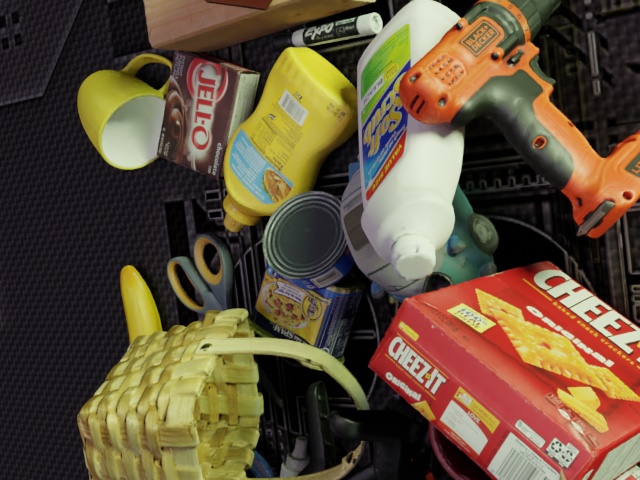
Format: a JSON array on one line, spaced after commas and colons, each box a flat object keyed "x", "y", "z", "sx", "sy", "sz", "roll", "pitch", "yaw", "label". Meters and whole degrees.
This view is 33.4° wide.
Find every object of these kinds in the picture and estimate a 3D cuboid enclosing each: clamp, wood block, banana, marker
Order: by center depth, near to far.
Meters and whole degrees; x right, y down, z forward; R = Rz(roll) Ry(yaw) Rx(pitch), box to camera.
[{"x": 0.077, "y": 0.136, "z": 0.885, "sx": 0.036, "sy": 0.164, "sz": 0.210, "roll": 21, "pitch": 152, "yaw": 29, "label": "clamp"}, {"x": 0.003, "y": -0.189, "z": 0.981, "sx": 0.121, "sy": 0.020, "sz": 0.020, "roll": -3, "pitch": 95, "yaw": 39, "label": "marker"}, {"x": -0.062, "y": -0.240, "z": 0.982, "sx": 0.207, "sy": 0.090, "sz": 0.091, "roll": -7, "pitch": 91, "yaw": 39, "label": "wood block"}, {"x": 0.009, "y": 0.221, "z": 1.008, "sx": 0.120, "sy": 0.039, "sz": 0.171, "roll": 38, "pitch": 107, "yaw": 25, "label": "clamp"}, {"x": -0.200, "y": 0.130, "z": 1.180, "sx": 0.070, "sy": 0.037, "sz": 0.198, "roll": 12, "pitch": 104, "yaw": 35, "label": "banana"}]

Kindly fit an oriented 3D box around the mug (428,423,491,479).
[{"x": 0.147, "y": 0.138, "z": 0.872, "sx": 0.093, "sy": 0.081, "sz": 0.117, "roll": -11, "pitch": 90, "yaw": 39, "label": "mug"}]

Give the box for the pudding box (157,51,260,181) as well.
[{"x": -0.113, "y": -0.126, "z": 1.072, "sx": 0.090, "sy": 0.039, "sz": 0.113, "roll": 23, "pitch": 110, "yaw": 34, "label": "pudding box"}]

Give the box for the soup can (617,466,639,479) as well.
[{"x": 0.227, "y": 0.203, "z": 0.827, "sx": 0.102, "sy": 0.068, "sz": 0.069, "roll": 44, "pitch": 121, "yaw": 27, "label": "soup can"}]

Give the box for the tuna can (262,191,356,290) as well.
[{"x": -0.006, "y": 0.001, "z": 0.958, "sx": 0.086, "sy": 0.033, "sz": 0.086, "roll": -11, "pitch": 62, "yaw": 21, "label": "tuna can"}]

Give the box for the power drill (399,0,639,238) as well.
[{"x": 0.174, "y": -0.106, "z": 0.788, "sx": 0.188, "sy": 0.184, "sz": 0.057, "roll": 41, "pitch": 152, "yaw": 10, "label": "power drill"}]

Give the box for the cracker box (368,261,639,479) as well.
[{"x": 0.163, "y": 0.096, "z": 0.768, "sx": 0.164, "sy": 0.213, "sz": 0.072, "roll": 40, "pitch": 120, "yaw": 27, "label": "cracker box"}]

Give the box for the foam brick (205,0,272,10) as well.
[{"x": -0.070, "y": -0.228, "z": 0.882, "sx": 0.053, "sy": 0.078, "sz": 0.051, "roll": 52, "pitch": 122, "yaw": 22, "label": "foam brick"}]

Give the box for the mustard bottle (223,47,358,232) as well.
[{"x": -0.040, "y": -0.080, "z": 1.007, "sx": 0.096, "sy": 0.058, "sz": 0.192, "roll": 47, "pitch": 122, "yaw": 18, "label": "mustard bottle"}]

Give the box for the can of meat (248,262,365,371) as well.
[{"x": -0.013, "y": 0.061, "z": 1.007, "sx": 0.102, "sy": 0.057, "sz": 0.084, "roll": 30, "pitch": 113, "yaw": 33, "label": "can of meat"}]

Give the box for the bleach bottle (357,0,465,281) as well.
[{"x": 0.074, "y": -0.075, "z": 0.820, "sx": 0.103, "sy": 0.068, "sz": 0.250, "roll": -43, "pitch": 30, "yaw": 36, "label": "bleach bottle"}]

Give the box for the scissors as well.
[{"x": -0.086, "y": 0.073, "z": 1.094, "sx": 0.202, "sy": 0.016, "sz": 0.096, "roll": 42, "pitch": 120, "yaw": 27, "label": "scissors"}]

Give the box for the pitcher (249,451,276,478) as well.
[{"x": -0.133, "y": 0.264, "z": 1.089, "sx": 0.145, "sy": 0.149, "sz": 0.243, "roll": -34, "pitch": 76, "yaw": 54, "label": "pitcher"}]
